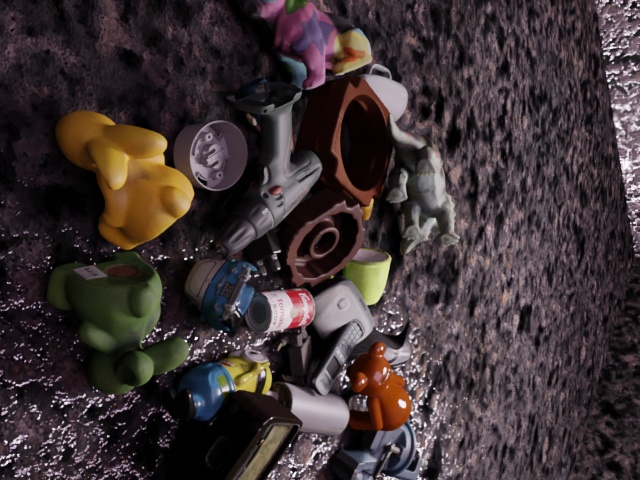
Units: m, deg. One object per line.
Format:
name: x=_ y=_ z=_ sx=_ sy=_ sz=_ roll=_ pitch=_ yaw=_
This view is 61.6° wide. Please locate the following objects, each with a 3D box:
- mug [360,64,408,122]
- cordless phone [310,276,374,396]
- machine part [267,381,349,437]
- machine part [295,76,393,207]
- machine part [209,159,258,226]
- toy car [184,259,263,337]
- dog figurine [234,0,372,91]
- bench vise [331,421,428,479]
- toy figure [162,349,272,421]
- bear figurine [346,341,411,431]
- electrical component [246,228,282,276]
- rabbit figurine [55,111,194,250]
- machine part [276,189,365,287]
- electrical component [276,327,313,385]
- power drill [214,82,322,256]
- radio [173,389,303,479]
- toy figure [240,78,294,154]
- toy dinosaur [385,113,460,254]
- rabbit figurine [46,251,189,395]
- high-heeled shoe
mug: x=0.110 y=-0.294 z=1.056 sx=0.107 sy=0.081 sz=0.109 roll=8 pitch=84 yaw=-41
cordless phone: x=0.013 y=0.169 z=0.961 sx=0.184 sy=0.089 sz=0.146 roll=-58 pitch=132 yaw=-38
machine part: x=-0.024 y=0.303 z=0.958 sx=0.243 sy=0.079 sz=0.079 roll=31 pitch=70 yaw=-46
machine part: x=0.048 y=-0.173 z=0.975 sx=0.200 sy=0.087 sz=0.201 roll=34 pitch=68 yaw=-52
machine part: x=-0.115 y=-0.071 z=0.852 sx=0.139 sy=0.039 sz=0.084 roll=-48 pitch=132 yaw=-37
toy car: x=-0.145 y=0.074 z=0.776 sx=0.103 sy=0.161 sz=0.109 roll=25 pitch=79 yaw=-1
dog figurine: x=-0.029 y=-0.357 z=0.860 sx=0.191 sy=0.109 sz=0.219 roll=-29 pitch=113 yaw=-16
bench vise: x=0.143 y=0.468 z=1.128 sx=0.240 sy=0.129 sz=0.223 roll=33 pitch=67 yaw=-37
toy figure: x=-0.149 y=0.222 z=0.810 sx=0.180 sy=0.082 sz=0.089 roll=-15 pitch=124 yaw=-54
bear figurine: x=0.093 y=0.281 z=1.028 sx=0.195 sy=0.132 sz=0.120 roll=54 pitch=53 yaw=-33
electrical component: x=-0.094 y=0.010 z=0.862 sx=0.021 sy=0.063 sz=0.094 roll=-16 pitch=85 yaw=-50
rabbit figurine: x=-0.243 y=-0.081 z=0.643 sx=0.122 sy=0.162 sz=0.173 roll=-47 pitch=109 yaw=-20
machine part: x=-0.002 y=-0.003 z=0.921 sx=0.179 sy=0.056 sz=0.179 roll=-26 pitch=138 yaw=-26
electrical component: x=-0.044 y=0.203 z=0.954 sx=0.078 sy=0.045 sz=0.102 roll=-58 pitch=142 yaw=-67
power drill: x=-0.079 y=-0.109 z=0.774 sx=0.232 sy=0.086 sz=0.207 roll=-41 pitch=134 yaw=-42
radio: x=-0.133 y=0.334 z=0.779 sx=0.229 sy=0.073 sz=0.131 roll=-55 pitch=151 yaw=-10
toy figure: x=-0.079 y=-0.182 z=0.871 sx=0.064 sy=0.058 sz=0.154 roll=-26 pitch=121 yaw=-3
toy dinosaur: x=0.197 y=-0.123 z=1.067 sx=0.192 sy=0.131 sz=0.404 roll=-85 pitch=162 yaw=-47
rabbit figurine: x=-0.238 y=0.117 z=0.666 sx=0.121 sy=0.159 sz=0.170 roll=-23 pitch=126 yaw=-55
high-heeled shoe: x=0.097 y=0.238 z=1.118 sx=0.249 sy=0.086 sz=0.145 roll=-8 pitch=133 yaw=-30
